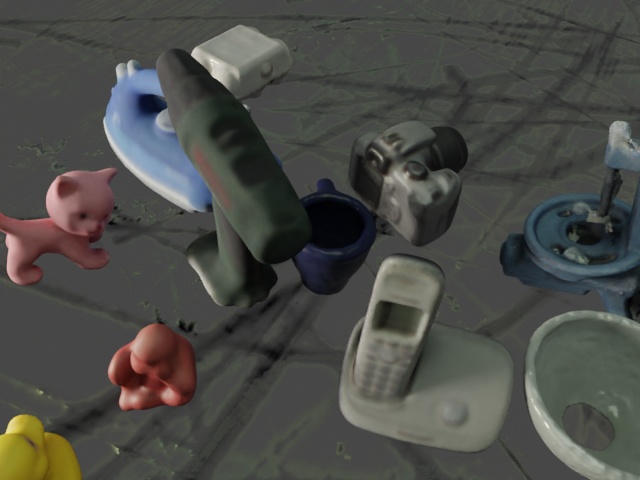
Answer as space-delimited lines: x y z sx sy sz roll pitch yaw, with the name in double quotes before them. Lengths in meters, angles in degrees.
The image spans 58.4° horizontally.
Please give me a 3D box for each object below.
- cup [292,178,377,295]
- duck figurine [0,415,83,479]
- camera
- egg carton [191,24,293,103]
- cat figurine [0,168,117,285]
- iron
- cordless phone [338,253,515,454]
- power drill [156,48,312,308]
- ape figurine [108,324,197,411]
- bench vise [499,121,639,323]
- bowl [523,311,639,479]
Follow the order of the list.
"cup" 0.006 0.002 0.600 0.092 0.095 0.117 -1 49 -7
"duck figurine" -0.223 0.181 0.421 0.077 0.086 0.104 1 48 -6
"camera" 0.125 -0.088 0.691 0.137 0.101 0.142 -26 56 -26
"egg carton" -0.115 -0.249 0.825 0.107 0.069 0.150 31 52 20
"cat figurine" -0.261 -0.025 0.577 0.128 0.118 0.067 -16 52 -19
"iron" -0.173 -0.141 0.675 0.257 0.141 0.119 28 51 17
"cordless phone" 0.096 0.092 0.471 0.147 0.185 0.094 10 48 3
"power drill" -0.091 -0.041 0.551 0.076 0.208 0.229 -25 56 -25
"ape figurine" -0.141 0.105 0.494 0.077 0.092 0.076 29 52 18
"bench vise" 0.308 -0.015 0.568 0.207 0.220 0.121 7 48 0
"bowl" 0.254 0.151 0.512 0.167 0.075 0.167 3 48 -4
